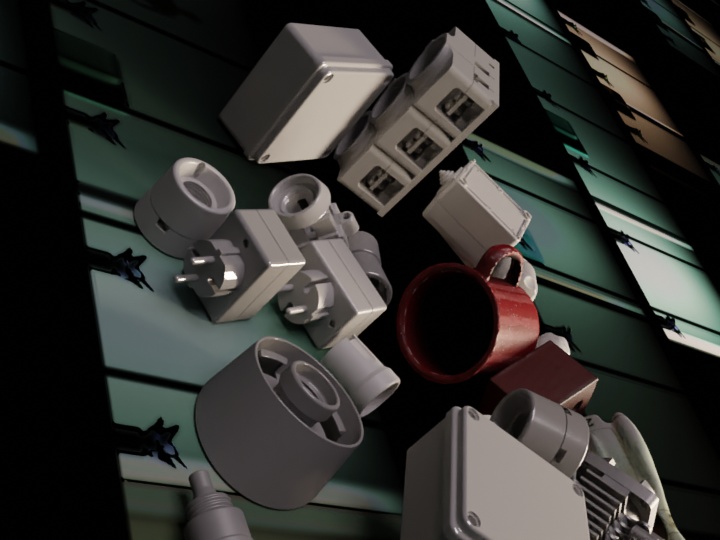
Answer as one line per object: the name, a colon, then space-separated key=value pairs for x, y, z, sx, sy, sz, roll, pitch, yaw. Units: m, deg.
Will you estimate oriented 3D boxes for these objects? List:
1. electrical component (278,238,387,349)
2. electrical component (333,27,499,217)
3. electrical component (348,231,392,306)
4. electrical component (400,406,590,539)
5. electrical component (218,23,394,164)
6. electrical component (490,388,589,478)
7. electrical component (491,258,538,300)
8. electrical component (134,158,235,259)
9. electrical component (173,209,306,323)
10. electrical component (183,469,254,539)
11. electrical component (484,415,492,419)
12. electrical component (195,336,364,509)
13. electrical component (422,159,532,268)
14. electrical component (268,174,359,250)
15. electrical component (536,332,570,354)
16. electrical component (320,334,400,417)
electrical component: x=-0.033 y=0.018 z=0.769 sx=0.077 sy=0.047 sz=0.065 roll=-7 pitch=59 yaw=-54
electrical component: x=0.048 y=-0.133 z=0.948 sx=0.062 sy=0.150 sz=0.089 roll=37 pitch=31 yaw=-17
electrical component: x=0.000 y=0.000 z=0.839 sx=0.044 sy=0.044 sz=0.065 roll=30 pitch=29 yaw=-25
electrical component: x=0.081 y=0.154 z=0.640 sx=0.109 sy=0.056 sz=0.108 roll=37 pitch=28 yaw=-16
electrical component: x=-0.043 y=-0.145 z=0.892 sx=0.056 sy=0.108 sz=0.109 roll=52 pitch=30 yaw=15
electrical component: x=0.118 y=0.111 z=0.722 sx=0.047 sy=0.055 sz=0.055 roll=30 pitch=34 yaw=-20
electrical component: x=0.143 y=0.006 z=1.005 sx=0.043 sy=0.043 sz=0.062 roll=35 pitch=30 yaw=-19
electrical component: x=-0.119 y=-0.043 z=0.736 sx=0.055 sy=0.047 sz=0.055 roll=31 pitch=33 yaw=-23
electrical component: x=-0.089 y=-0.002 z=0.704 sx=0.077 sy=0.066 sz=0.047 roll=-5 pitch=57 yaw=-54
electrical component: x=-0.079 y=0.137 z=0.581 sx=0.035 sy=0.035 sz=0.061 roll=13 pitch=41 yaw=-43
electrical component: x=0.084 y=0.138 z=0.760 sx=0.089 sy=0.056 sz=0.050 roll=10 pitch=46 yaw=-46
electrical component: x=-0.048 y=0.092 z=0.668 sx=0.099 sy=0.064 sz=0.099 roll=40 pitch=17 yaw=-15
electrical component: x=0.103 y=-0.053 z=1.009 sx=0.096 sy=0.061 sz=0.061 roll=44 pitch=30 yaw=-3
electrical component: x=-0.040 y=-0.039 z=0.808 sx=0.055 sy=0.066 sz=0.048 roll=64 pitch=9 yaw=-49
electrical component: x=0.164 y=0.081 z=0.950 sx=0.035 sy=0.035 sz=0.061 roll=46 pitch=32 yaw=0
electrical component: x=-0.001 y=0.073 z=0.750 sx=0.046 sy=0.040 sz=0.040 roll=48 pitch=30 yaw=16
